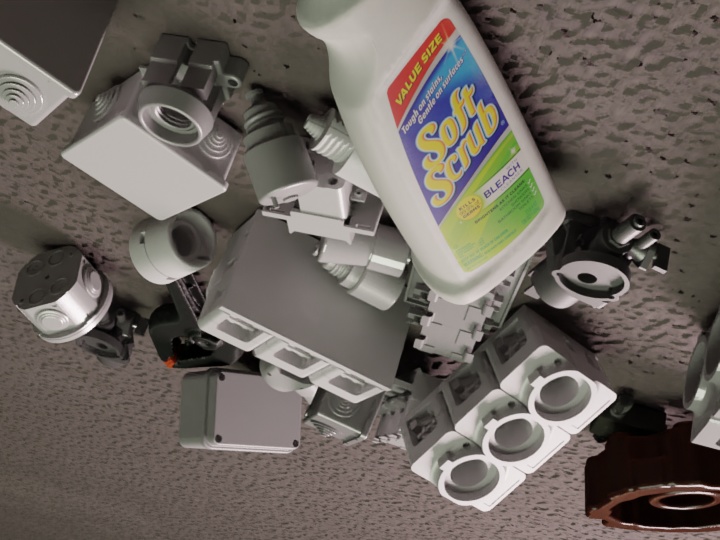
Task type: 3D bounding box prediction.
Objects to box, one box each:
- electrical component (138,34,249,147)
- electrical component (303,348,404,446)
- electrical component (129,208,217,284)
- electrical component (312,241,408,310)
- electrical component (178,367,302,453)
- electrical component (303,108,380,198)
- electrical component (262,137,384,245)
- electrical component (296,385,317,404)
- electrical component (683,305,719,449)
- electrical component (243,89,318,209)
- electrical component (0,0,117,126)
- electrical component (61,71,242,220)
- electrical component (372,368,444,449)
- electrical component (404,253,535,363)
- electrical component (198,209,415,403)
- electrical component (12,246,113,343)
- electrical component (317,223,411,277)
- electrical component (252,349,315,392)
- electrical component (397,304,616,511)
[{"bbox_3d":[-0.109,-0.111,0.669,0.066,0.055,0.048,11,151,13],"label":"electrical component"},{"bbox_3d":[-0.008,0.102,0.945,0.048,0.099,0.099,25,164,-5],"label":"electrical component"},{"bbox_3d":[-0.147,-0.020,0.855,0.047,0.055,0.055,-16,137,41],"label":"electrical component"},{"bbox_3d":[0.000,0.000,0.821,0.078,0.040,0.040,27,150,-17],"label":"electrical component"},{"bbox_3d":[-0.117,0.141,1.068,0.113,0.078,0.057,12,165,-41],"label":"electrical component"},{"bbox_3d":[0.002,-0.076,0.682,0.081,0.043,0.043,26,151,-15],"label":"electrical component"},{"bbox_3d":[-0.025,-0.055,0.736,0.081,0.042,0.063,11,150,11],"label":"electrical component"},{"bbox_3d":[-0.044,0.111,1.045,0.044,0.044,0.065,-11,136,42],"label":"electrical component"},{"bbox_3d":[0.269,0.056,0.717,0.062,0.089,0.150,14,152,6],"label":"electrical component"},{"bbox_3d":[-0.055,-0.077,0.686,0.040,0.078,0.040,-19,172,-3],"label":"electrical component"},{"bbox_3d":[-0.199,-0.143,0.619,0.100,0.099,0.048,35,134,-30],"label":"electrical component"},{"bbox_3d":[-0.141,-0.086,0.739,0.100,0.048,0.100,35,147,-30],"label":"electrical component"},{"bbox_3d":[0.050,0.131,0.972,0.079,0.063,0.121,20,166,-6],"label":"electrical component"},{"bbox_3d":[0.074,0.016,0.783,0.079,0.063,0.121,16,152,3],"label":"electrical component"},{"bbox_3d":[-0.041,0.032,0.849,0.150,0.089,0.062,28,150,-19],"label":"electrical component"},{"bbox_3d":[-0.269,0.022,0.972,0.080,0.080,0.051,2,143,27],"label":"electrical component"},{"bbox_3d":[0.005,-0.019,0.786,0.065,0.044,0.044,16,152,-7],"label":"electrical component"},{"bbox_3d":[-0.065,0.064,0.913,0.079,0.043,0.077,27,144,-20],"label":"electrical component"},{"bbox_3d":[0.116,0.115,0.857,0.089,0.061,0.150,34,111,-27],"label":"electrical component"}]
